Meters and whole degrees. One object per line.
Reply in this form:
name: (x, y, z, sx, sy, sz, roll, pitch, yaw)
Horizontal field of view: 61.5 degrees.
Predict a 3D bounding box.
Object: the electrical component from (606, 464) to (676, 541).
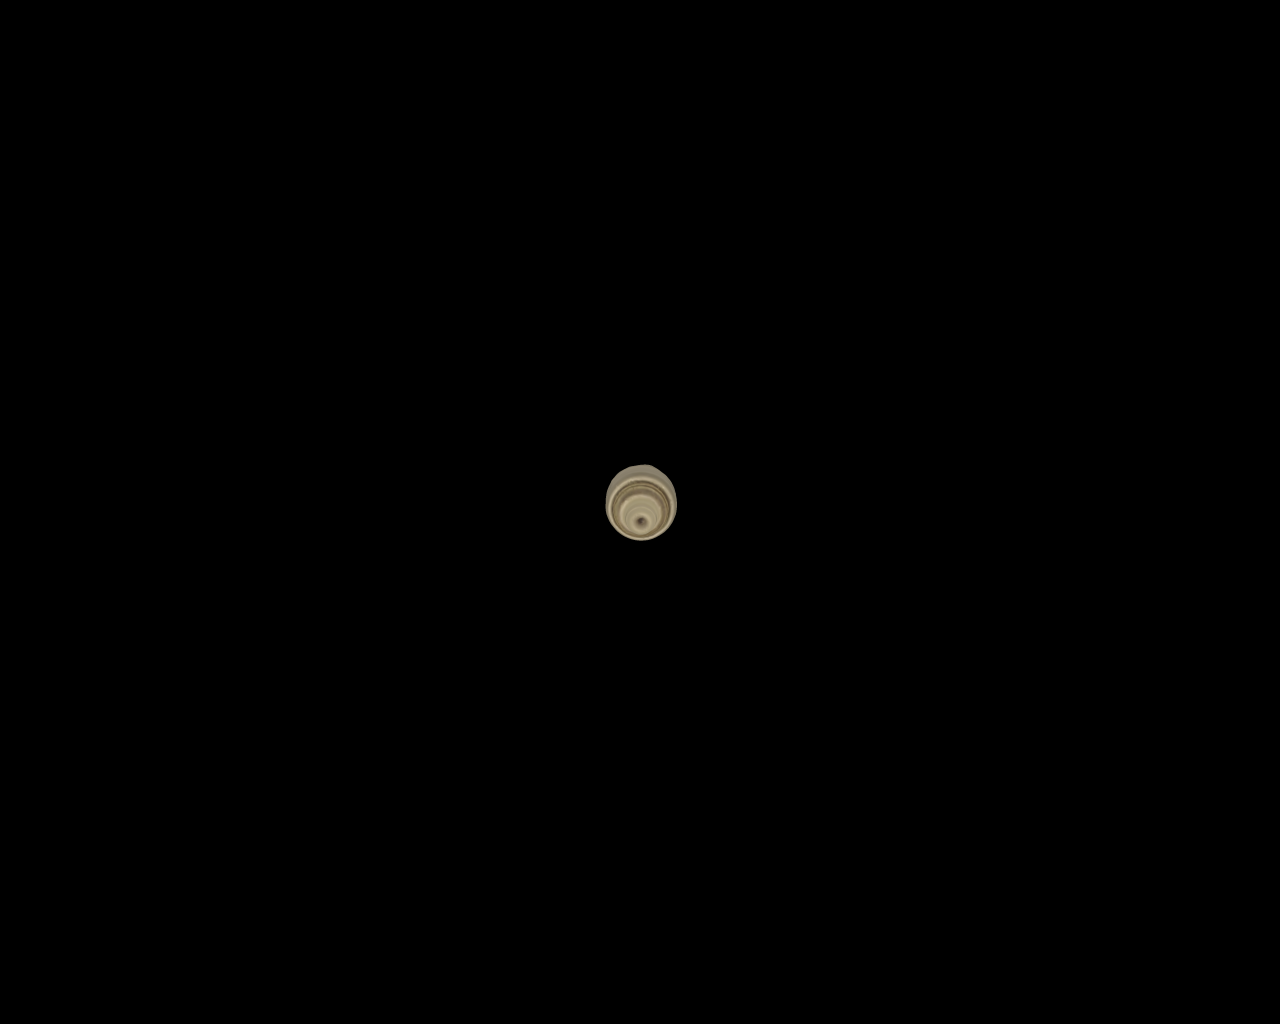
electrical component: (0.001, -0.003, 0.650, 0.043, 0.043, 0.062, 0, 17, 0)
